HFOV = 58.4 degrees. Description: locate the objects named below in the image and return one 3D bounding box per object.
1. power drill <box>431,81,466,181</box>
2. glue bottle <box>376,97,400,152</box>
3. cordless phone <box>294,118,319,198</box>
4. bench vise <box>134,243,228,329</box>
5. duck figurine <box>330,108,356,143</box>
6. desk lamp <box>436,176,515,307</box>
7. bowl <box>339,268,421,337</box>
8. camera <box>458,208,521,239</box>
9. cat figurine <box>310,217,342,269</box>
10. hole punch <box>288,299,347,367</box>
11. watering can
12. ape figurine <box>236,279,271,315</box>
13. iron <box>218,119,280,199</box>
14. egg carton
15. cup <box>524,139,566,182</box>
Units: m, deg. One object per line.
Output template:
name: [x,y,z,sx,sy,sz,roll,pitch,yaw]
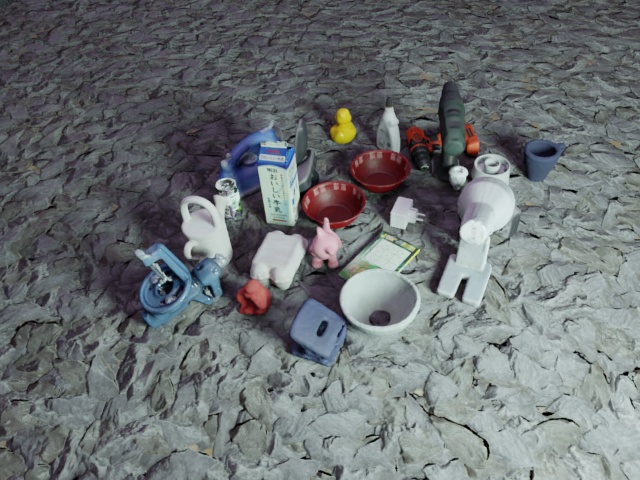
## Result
power drill: [0.338,-0.273,1.504,0.075,0.209,0.229,0,46,5]
glue bottle: [0.191,-0.319,1.587,0.037,0.173,0.078,-29,50,-22]
cordless phone: [-0.057,-0.209,1.491,0.094,0.185,0.147,0,45,5]
bench vise: [-0.306,0.066,1.217,0.121,0.220,0.208,26,53,27]
duck figurine: [0.067,-0.342,1.682,0.077,0.086,0.104,6,46,11]
desk lamp: [0.337,-0.003,1.235,0.117,0.214,0.203,15,49,19]
bowl: [0.125,0.144,1.206,0.167,0.075,0.167,-2,45,3]
camera: [0.383,-0.057,1.363,0.137,0.101,0.142,-32,51,-24]
cat figurine: [0.012,0.005,1.322,0.067,0.118,0.128,1,46,6]
hole punch: [-0.002,0.185,1.164,0.101,0.091,0.109,14,48,18]
watering can: [-0.267,-0.033,1.329,0.101,0.194,0.173,-3,45,2]
ape figurine: [-0.143,0.120,1.240,0.076,0.092,0.077,-30,50,-23]
iron: [-0.196,-0.213,1.537,0.118,0.142,0.259,30,55,30]
egg carton: [-0.094,0.043,1.327,0.107,0.069,0.150,10,47,14]
cup: [0.583,-0.205,1.497,0.118,0.095,0.091,-19,47,-13]
